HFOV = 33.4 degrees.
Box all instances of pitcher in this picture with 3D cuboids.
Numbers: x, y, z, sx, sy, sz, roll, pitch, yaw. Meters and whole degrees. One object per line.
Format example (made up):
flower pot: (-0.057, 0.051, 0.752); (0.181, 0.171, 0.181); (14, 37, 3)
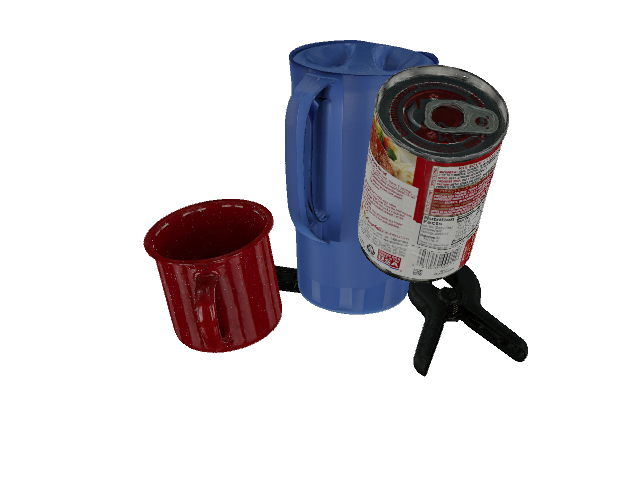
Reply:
pitcher: (0.029, -0.055, 0.984); (0.149, 0.243, 0.145); (-3, 23, -12)

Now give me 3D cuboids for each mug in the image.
mug: (-0.073, 0.033, 0.760); (0.093, 0.081, 0.117); (-9, 29, 2)

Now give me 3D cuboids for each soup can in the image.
soup can: (0.058, -0.033, 0.572); (0.068, 0.068, 0.102); (0, -40, -5)

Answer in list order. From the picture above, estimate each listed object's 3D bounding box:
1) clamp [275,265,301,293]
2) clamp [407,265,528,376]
clamp: (-0.090, 0.045, 1.205); (0.210, 0.036, 0.164); (19, 24, 29)
clamp: (0.149, 0.072, 1.134); (0.120, 0.171, 0.039); (3, -43, -9)
